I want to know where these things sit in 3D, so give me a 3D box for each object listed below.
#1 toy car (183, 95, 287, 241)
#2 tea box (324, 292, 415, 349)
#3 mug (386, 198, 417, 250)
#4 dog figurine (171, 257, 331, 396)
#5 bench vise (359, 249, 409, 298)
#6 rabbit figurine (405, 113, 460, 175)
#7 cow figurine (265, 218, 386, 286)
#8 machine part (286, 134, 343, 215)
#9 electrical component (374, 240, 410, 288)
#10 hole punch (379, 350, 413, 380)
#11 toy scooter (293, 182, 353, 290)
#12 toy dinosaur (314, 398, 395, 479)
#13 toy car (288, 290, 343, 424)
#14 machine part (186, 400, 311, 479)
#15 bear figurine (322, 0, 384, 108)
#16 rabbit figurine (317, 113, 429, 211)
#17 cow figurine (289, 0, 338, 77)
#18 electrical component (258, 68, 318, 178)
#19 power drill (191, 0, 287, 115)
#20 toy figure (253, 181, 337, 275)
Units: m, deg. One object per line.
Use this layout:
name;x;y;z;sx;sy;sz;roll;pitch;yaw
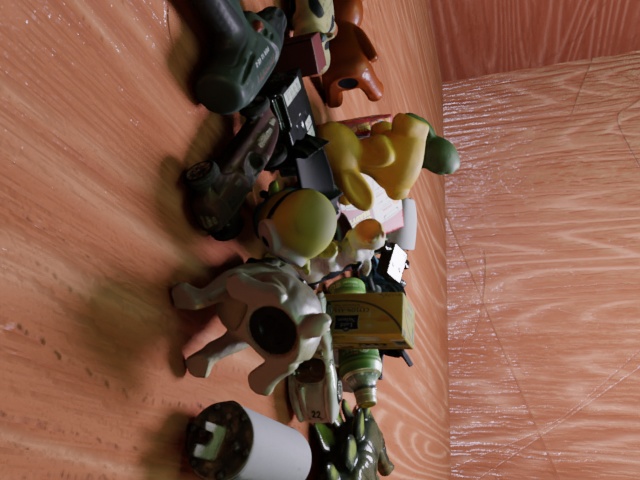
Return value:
toy car;-0.086;-0.088;0.619;0.202;0.053;0.089;-63;144;-41
tea box;0.054;0.126;0.827;0.098;0.170;0.068;54;38;-59
mug;0.153;-0.037;1.112;0.109;0.081;0.107;7;91;-45
dog figurine;-0.040;0.064;0.583;0.190;0.173;0.121;-32;127;-61
bench vise;0.107;0.083;1.075;0.240;0.129;0.224;64;26;-56
rabbit figurine;0.191;-0.170;1.073;0.121;0.170;0.159;-21;105;-70
cow figurine;0.015;0.024;0.740;0.098;0.167;0.068;61;26;-48
machine part;-0.010;-0.075;0.734;0.039;0.084;0.138;46;-27;44
electrical component;0.128;0.037;0.988;0.102;0.045;0.078;30;70;-46
hole punch;0.137;0.240;1.197;0.116;0.092;0.142;62;6;36
toy scooter;-0.002;-0.003;0.829;0.135;0.075;0.183;-52;125;-36
toy dinosaur;0.048;0.369;0.873;0.471;0.105;0.198;-50;126;-76
toy car;-0.014;0.165;0.767;0.056;0.074;0.201;-34;118;-69
machine part;-0.071;0.230;0.588;0.243;0.079;0.079;53;37;-56
bear figurine;0.048;-0.366;1.004;0.131;0.120;0.196;44;40;-68
rabbit figurine;0.067;-0.131;0.860;0.122;0.173;0.162;29;-73;63
cow figurine;-0.014;-0.363;0.867;0.127;0.086;0.194;-32;118;-75
electrical component;-0.050;-0.159;0.761;0.115;0.058;0.134;-64;145;-52
power drill;-0.106;-0.272;0.610;0.207;0.086;0.232;74;24;-51
toy figure;-0.036;-0.026;0.640;0.089;0.082;0.180;-63;-167;6
